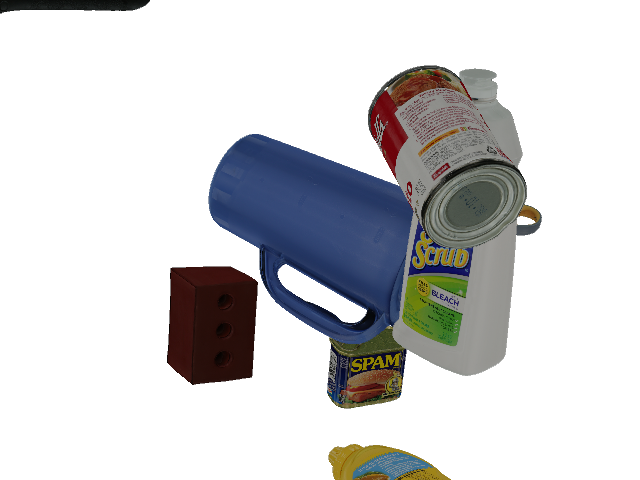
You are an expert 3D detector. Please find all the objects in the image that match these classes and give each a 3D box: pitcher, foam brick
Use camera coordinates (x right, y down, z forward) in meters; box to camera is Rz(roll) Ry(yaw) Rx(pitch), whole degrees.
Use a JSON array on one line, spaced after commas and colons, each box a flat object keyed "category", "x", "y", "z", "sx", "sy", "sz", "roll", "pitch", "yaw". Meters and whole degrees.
[{"category": "pitcher", "x": 0.003, "y": -0.010, "z": 1.086, "sx": 0.243, "sy": 0.145, "sz": 0.149, "roll": 25, "pitch": 27, "yaw": 24}, {"category": "foam brick", "x": -0.083, "y": 0.062, "z": 0.810, "sx": 0.052, "sy": 0.078, "sz": 0.051, "roll": -3, "pitch": 13, "yaw": -29}]

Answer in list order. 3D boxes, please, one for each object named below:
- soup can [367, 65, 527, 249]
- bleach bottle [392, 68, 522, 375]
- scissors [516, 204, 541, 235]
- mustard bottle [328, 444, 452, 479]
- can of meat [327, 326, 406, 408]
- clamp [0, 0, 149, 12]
[{"category": "soup can", "x": 0.077, "y": -0.052, "z": 0.659, "sx": 0.068, "sy": 0.069, "sz": 0.102, "roll": 0, "pitch": 41, "yaw": -22}, {"category": "bleach bottle", "x": 0.115, "y": -0.018, "z": 0.882, "sx": 0.067, "sy": 0.251, "sz": 0.103, "roll": -20, "pitch": 32, "yaw": -37}, {"category": "scissors", "x": 0.170, "y": -0.020, "z": 1.175, "sx": 0.096, "sy": 0.016, "sz": 0.201, "roll": 35, "pitch": 32, "yaw": 33}, {"category": "mustard bottle", "x": 0.073, "y": 0.233, "z": 0.966, "sx": 0.096, "sy": 0.058, "sz": 0.192, "roll": -17, "pitch": 26, "yaw": -35}, {"category": "can of meat", "x": 0.060, "y": 0.164, "z": 1.377, "sx": 0.102, "sy": 0.084, "sz": 0.057, "roll": -5, "pitch": 26, "yaw": -21}, {"category": "clamp", "x": -0.187, "y": -0.148, "z": 0.597, "sx": 0.171, "sy": 0.039, "sz": 0.120, "roll": -7, "pitch": 24, "yaw": -17}]
